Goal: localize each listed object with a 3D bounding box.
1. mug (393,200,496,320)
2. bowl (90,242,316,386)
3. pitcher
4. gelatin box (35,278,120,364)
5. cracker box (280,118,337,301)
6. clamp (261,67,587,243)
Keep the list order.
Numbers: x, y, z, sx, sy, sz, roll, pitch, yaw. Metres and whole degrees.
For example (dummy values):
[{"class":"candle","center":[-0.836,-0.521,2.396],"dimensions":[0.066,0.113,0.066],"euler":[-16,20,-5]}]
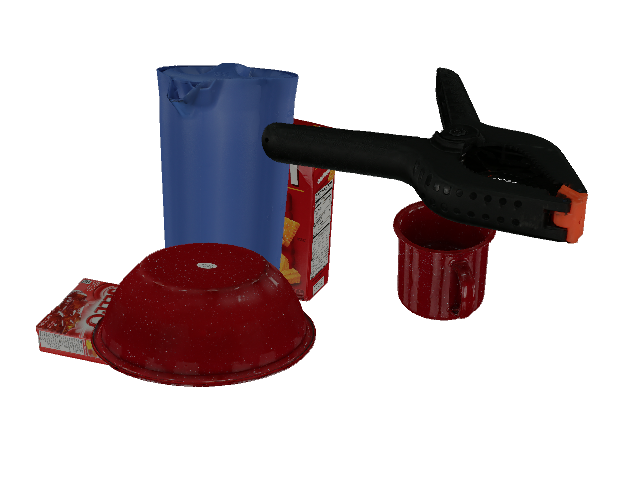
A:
[{"class":"mug","center":[0.116,0.026,0.974],"dimensions":[0.093,0.081,0.117],"euler":[-10,34,-13]},{"class":"bowl","center":[-0.082,0.043,0.761],"dimensions":[0.162,0.055,0.162],"euler":[2,21,-1]},{"class":"pitcher","center":[-0.087,-0.050,1.039],"dimensions":[0.149,0.243,0.145],"euler":[-2,15,-17]},{"class":"gelatin box","center":[-0.199,0.071,0.956],"dimensions":[0.073,0.030,0.089],"euler":[9,31,17]},{"class":"cracker box","center":[-0.071,-0.045,1.303],"dimensions":[0.164,0.214,0.072],"euler":[15,32,20]},{"class":"clamp","center":[0.073,-0.050,0.661],"dimensions":[0.164,0.036,0.210],"euler":[-19,35,-24]}]
